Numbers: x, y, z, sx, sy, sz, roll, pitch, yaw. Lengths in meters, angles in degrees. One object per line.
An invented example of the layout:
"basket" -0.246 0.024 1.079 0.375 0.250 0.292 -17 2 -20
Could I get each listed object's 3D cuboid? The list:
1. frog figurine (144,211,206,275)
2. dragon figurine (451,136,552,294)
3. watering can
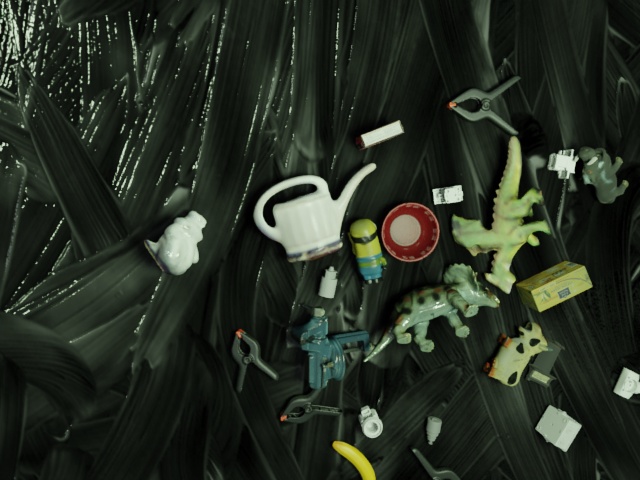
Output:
"frog figurine" -0.351 0.010 1.322 0.160 0.125 0.134 -34 131 -11
"dragon figurine" 0.482 -0.056 1.417 0.242 0.123 0.409 -18 95 4
"watering can" 0.004 -0.068 1.356 0.348 0.104 0.223 -16 97 -4
